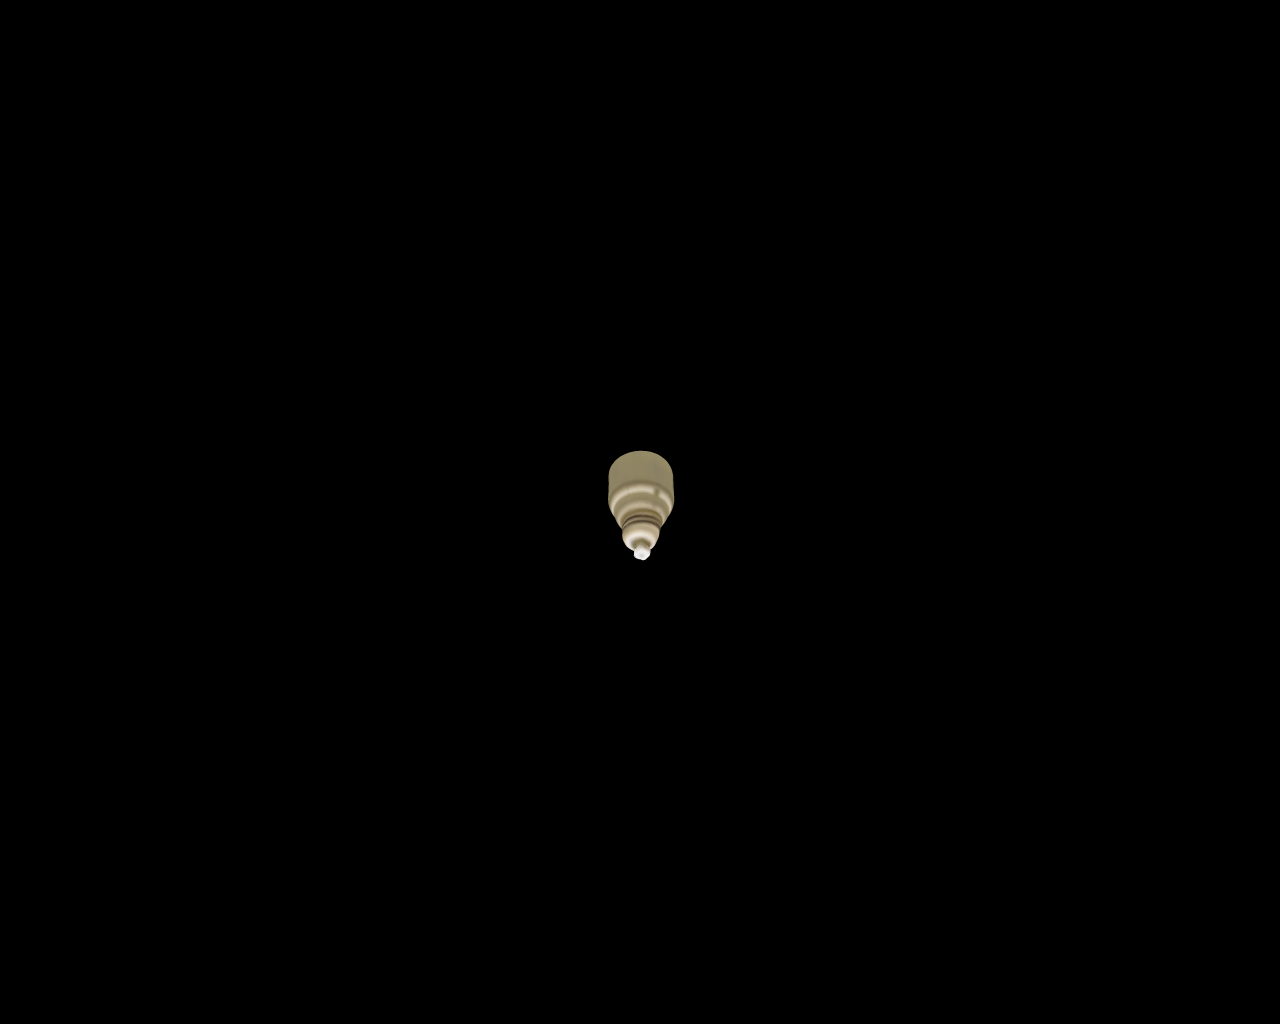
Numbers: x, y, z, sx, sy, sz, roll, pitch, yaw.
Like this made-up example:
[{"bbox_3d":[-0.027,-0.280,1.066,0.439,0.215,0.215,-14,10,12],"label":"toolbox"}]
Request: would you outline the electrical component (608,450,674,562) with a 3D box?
[{"bbox_3d":[0.001,-0.003,0.650,0.040,0.078,0.040,0,-44,0],"label":"electrical component"}]
